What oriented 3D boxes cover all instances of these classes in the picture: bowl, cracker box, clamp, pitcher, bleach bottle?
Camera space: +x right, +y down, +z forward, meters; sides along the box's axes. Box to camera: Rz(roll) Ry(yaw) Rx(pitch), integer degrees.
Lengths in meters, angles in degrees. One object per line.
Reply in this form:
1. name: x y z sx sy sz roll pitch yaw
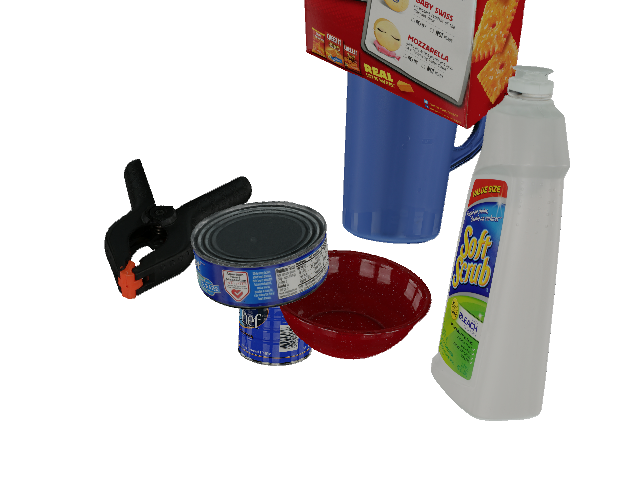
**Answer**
1. bowl: 0.028 0.071 1.068 0.162 0.055 0.162 4 28 -2
2. cracker box: 0.067 -0.209 0.770 0.164 0.214 0.072 31 52 30
3. clamp: -0.146 -0.017 0.934 0.120 0.039 0.171 11 37 20
4. pitcher: 0.097 -0.124 1.150 0.149 0.243 0.144 12 14 30
5. bleach bottle: 0.135 -0.001 0.778 0.068 0.251 0.103 -1 18 -15

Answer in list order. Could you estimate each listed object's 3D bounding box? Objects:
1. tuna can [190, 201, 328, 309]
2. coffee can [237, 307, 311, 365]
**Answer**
1. tuna can: -0.038 0.008 0.675 0.086 0.034 0.086 -4 28 2
2. coffee can: -0.060 0.084 1.445 0.103 0.140 0.103 2 20 -1
